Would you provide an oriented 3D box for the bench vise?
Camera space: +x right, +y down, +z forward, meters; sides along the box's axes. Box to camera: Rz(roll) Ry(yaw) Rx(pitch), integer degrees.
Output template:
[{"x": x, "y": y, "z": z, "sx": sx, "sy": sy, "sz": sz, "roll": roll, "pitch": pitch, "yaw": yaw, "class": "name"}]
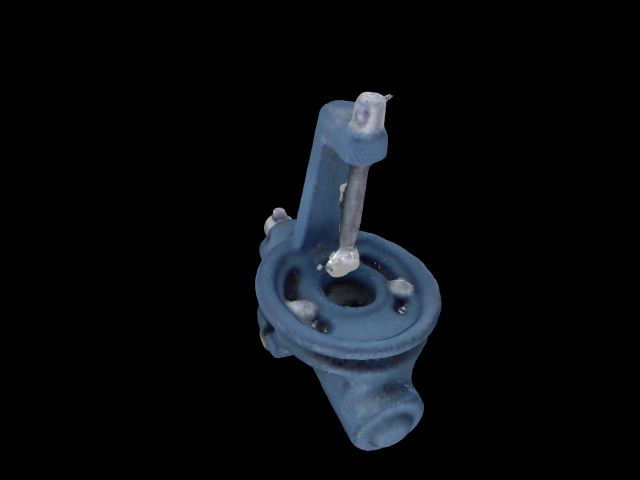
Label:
[{"x": -0.005, "y": 0.004, "z": 0.393, "sx": 0.122, "sy": 0.220, "sz": 0.206, "roll": -19, "pitch": 29, "yaw": -38, "class": "bench vise"}]
